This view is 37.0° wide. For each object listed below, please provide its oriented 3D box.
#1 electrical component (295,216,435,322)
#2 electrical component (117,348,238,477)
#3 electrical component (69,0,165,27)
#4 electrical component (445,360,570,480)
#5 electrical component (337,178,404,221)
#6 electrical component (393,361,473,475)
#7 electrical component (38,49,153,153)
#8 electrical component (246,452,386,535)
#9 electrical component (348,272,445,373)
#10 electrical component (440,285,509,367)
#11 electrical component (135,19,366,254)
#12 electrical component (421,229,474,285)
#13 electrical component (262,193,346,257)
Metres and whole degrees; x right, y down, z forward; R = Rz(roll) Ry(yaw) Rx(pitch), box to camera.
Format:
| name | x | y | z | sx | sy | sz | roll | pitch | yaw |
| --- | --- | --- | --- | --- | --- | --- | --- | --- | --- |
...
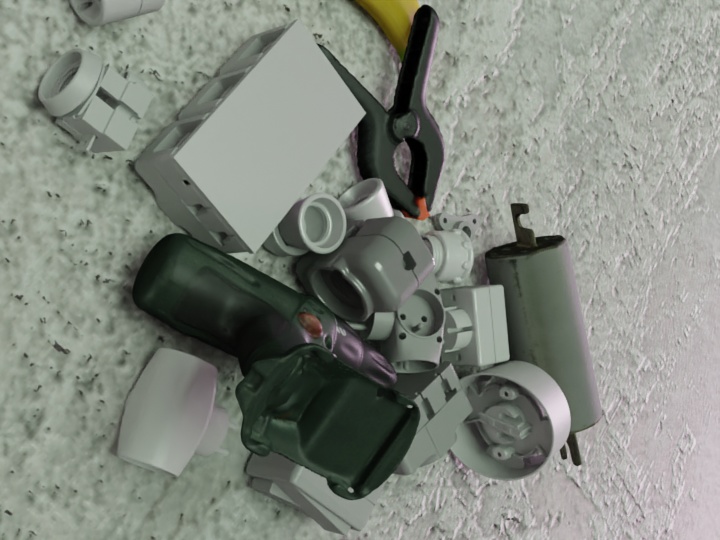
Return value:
| name | x | y | z | sx | sy | sz | roll | pitch | yaw |
| --- | --- | --- | --- | --- | --- | --- | --- | --- | --- |
| electrical component | 0.000 | 0.000 | 0.809 | 0.059 | 0.095 | 0.053 | -47 | 117 | -32 |
| electrical component | -0.117 | 0.103 | 0.736 | 0.079 | 0.044 | 0.077 | 32 | 68 | -36 |
| electrical component | -0.162 | -0.190 | 0.706 | 0.047 | 0.055 | 0.055 | -30 | 107 | -34 |
| electrical component | 0.126 | 0.127 | 0.915 | 0.064 | 0.099 | 0.099 | -21 | 102 | -46 |
| electrical component | 0.011 | -0.038 | 0.855 | 0.045 | 0.045 | 0.055 | -50 | 119 | -31 |
| electrical component | 0.043 | 0.121 | 0.870 | 0.089 | 0.050 | 0.055 | -39 | 113 | -35 |
| electrical component | -0.173 | -0.110 | 0.698 | 0.055 | 0.048 | 0.066 | 40 | 63 | -41 |
| electrical component | -0.028 | 0.155 | 0.799 | 0.096 | 0.062 | 0.061 | 42 | 63 | -31 |
| electrical component | 0.024 | 0.039 | 0.859 | 0.079 | 0.044 | 0.077 | 7 | 69 | -21 |
| electrical component | 0.082 | 0.049 | 0.911 | 0.077 | 0.047 | 0.065 | -7 | 93 | -41 |
| electrical component | -0.078 | -0.093 | 0.768 | 0.089 | 0.062 | 0.150 | 52 | 57 | -27 |
| electrical component | 0.060 | -0.012 | 0.897 | 0.062 | 0.048 | 0.048 | 2 | 87 | -35 |
| electrical component | -0.044 | -0.033 | 0.799 | 0.045 | 0.055 | 0.045 | 2 | 86 | -41 |
